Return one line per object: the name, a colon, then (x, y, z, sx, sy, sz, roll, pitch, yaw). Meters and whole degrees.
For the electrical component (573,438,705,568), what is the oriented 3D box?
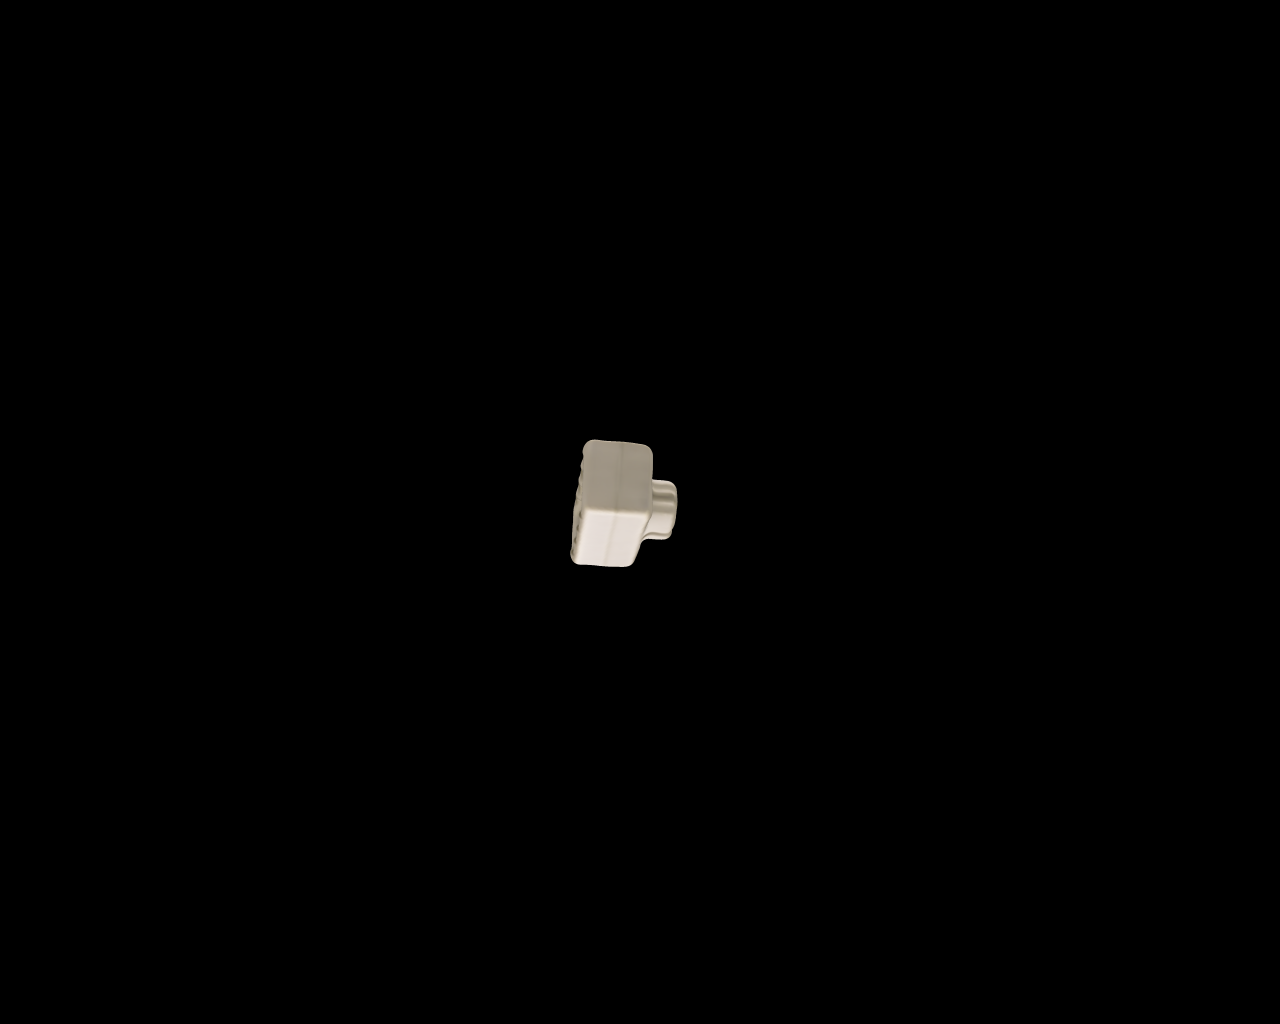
electrical component: (0.001, -0.003, 0.650, 0.076, 0.047, 0.083, 3, -26, -7)
